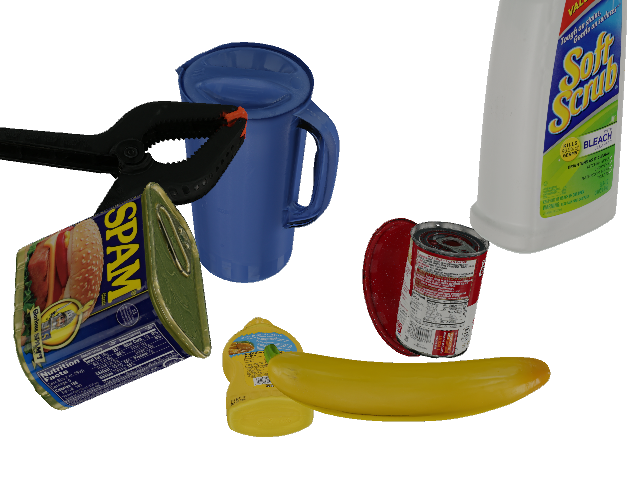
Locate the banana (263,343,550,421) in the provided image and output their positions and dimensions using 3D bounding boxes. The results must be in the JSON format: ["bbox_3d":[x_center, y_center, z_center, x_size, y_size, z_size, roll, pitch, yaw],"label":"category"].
[{"bbox_3d":[0.046,0.090,0.693,0.198,0.037,0.069,4,32,16],"label":"banana"}]

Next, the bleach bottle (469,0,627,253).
[{"bbox_3d":[0.148,-0.122,0.679,0.102,0.251,0.068,-19,32,-26],"label":"bleach bottle"}]

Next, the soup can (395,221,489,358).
[{"bbox_3d":[0.105,0.043,0.928,0.068,0.102,0.068,6,23,-3],"label":"soup can"}]

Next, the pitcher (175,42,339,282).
[{"bbox_3d":[-0.070,-0.070,1.113,0.145,0.243,0.149,-8,44,-12],"label":"pitcher"}]

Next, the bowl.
[{"bbox_3d":[0.120,0.050,1.216,0.055,0.162,0.161,-11,-7,42],"label":"bowl"}]

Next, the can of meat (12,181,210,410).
[{"bbox_3d":[-0.110,0.029,0.556,0.084,0.102,0.057,-24,-47,9],"label":"can of meat"}]

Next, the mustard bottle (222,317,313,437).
[{"bbox_3d":[-0.066,0.148,1.243,0.096,0.058,0.191,-4,30,-6],"label":"mustard bottle"}]

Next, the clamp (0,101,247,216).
[{"bbox_3d":[-0.144,-0.047,0.808,0.209,0.165,0.036,-18,-28,-20],"label":"clamp"}]
